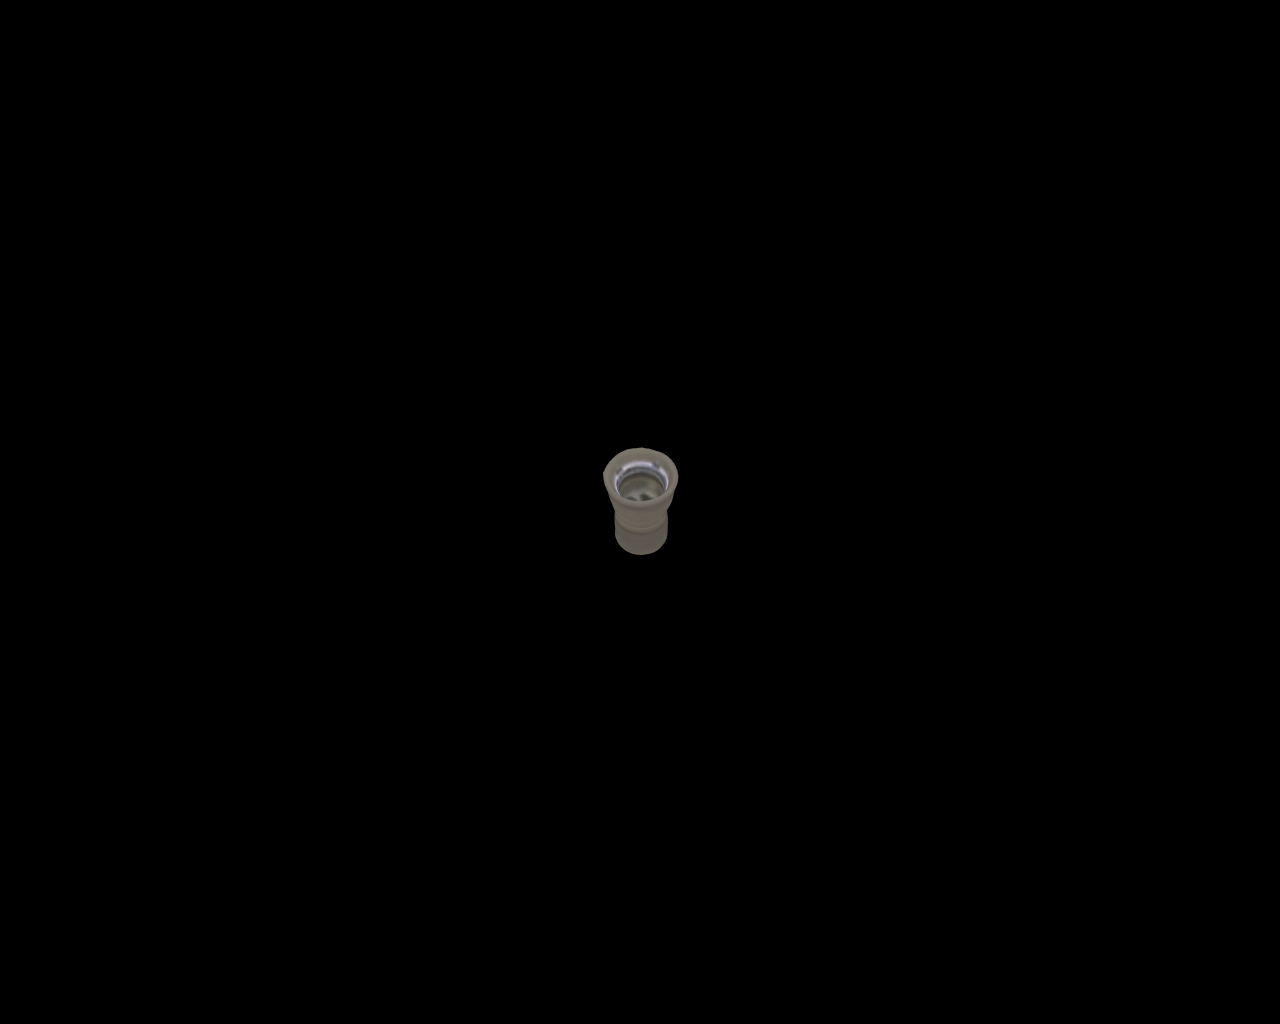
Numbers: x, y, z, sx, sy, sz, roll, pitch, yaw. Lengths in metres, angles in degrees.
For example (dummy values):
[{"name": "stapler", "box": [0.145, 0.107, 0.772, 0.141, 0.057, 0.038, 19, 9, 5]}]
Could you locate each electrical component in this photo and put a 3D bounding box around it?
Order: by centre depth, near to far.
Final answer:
[{"name": "electrical component", "box": [0.001, -0.003, 0.650, 0.044, 0.044, 0.065, 0, -37, 0]}]
